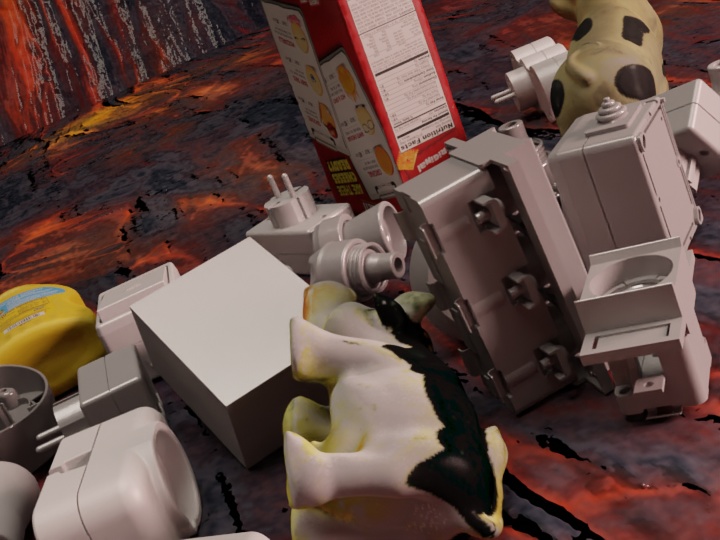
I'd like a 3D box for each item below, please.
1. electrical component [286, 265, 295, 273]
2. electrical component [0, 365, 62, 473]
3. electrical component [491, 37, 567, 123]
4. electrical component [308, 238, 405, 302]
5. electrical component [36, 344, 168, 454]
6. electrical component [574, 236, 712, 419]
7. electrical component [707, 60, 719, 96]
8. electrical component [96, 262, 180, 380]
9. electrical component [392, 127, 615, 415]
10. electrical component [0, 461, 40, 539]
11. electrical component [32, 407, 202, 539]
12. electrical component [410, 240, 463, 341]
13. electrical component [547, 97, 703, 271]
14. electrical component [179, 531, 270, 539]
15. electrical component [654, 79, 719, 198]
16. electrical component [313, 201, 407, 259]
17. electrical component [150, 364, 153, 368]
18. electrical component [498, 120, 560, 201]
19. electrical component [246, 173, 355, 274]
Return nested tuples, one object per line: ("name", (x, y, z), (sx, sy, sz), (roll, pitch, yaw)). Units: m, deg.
("electrical component", (-0.071, 0.016, 0.770), (0.035, 0.035, 0.061), (-2, 27, 47))
("electrical component", (-0.243, 0.103, 0.692), (0.099, 0.064, 0.099), (-21, 20, 8))
("electrical component", (0.153, -0.164, 0.958), (0.074, 0.052, 0.138), (-22, 19, 4))
("electrical component", (0.000, 0.000, 0.717), (0.062, 0.043, 0.043), (-8, 25, 35))
("electrical component", (-0.163, 0.090, 0.659), (0.077, 0.047, 0.066), (-25, 20, -8))
("electrical component", (0.127, 0.026, 0.472), (0.042, 0.063, 0.081), (-12, 23, 27))
("electrical component", (0.239, -0.103, 0.686), (0.048, 0.062, 0.048), (-21, 20, 8))
("electrical component", (-0.152, 0.034, 0.776), (0.062, 0.061, 0.096), (-25, 19, -4))
("electrical component", (0.069, 0.003, 0.514), (0.063, 0.121, 0.079), (-29, 20, -8))
("electrical component", (-0.200, 0.140, 0.585), (0.044, 0.044, 0.065), (-24, 24, -1))
("electrical component", (-0.118, 0.113, 0.540), (0.059, 0.053, 0.095), (-22, 19, 3))
("electrical component", (0.068, -0.004, 0.597), (0.080, 0.080, 0.051), (-20, 14, 10))
("electrical component", (0.144, -0.050, 0.603), (0.061, 0.096, 0.061), (-11, 23, 34))
("electrical component", (-0.084, 0.144, 0.364), (0.150, 0.089, 0.061), (-13, 22, 27))
("electrical component", (0.190, -0.065, 0.658), (0.066, 0.047, 0.076), (-18, 47, 51))
("electrical component", (0.000, -0.021, 0.770), (0.055, 0.045, 0.045), (-16, 21, 22))
("electrical component", (-0.100, 0.048, 0.705), (0.079, 0.043, 0.077), (-17, 20, 18))
("electrical component", (0.115, -0.073, 0.748), (0.048, 0.062, 0.048), (-21, 19, 8))
("electrical component", (-0.050, -0.040, 0.830), (0.047, 0.075, 0.083), (-37, 24, -34))
